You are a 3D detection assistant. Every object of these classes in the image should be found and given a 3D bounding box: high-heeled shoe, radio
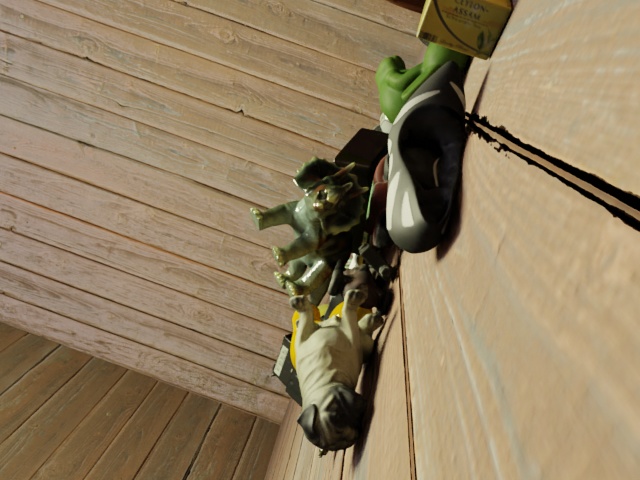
[{"bbox_3d":[0.124,-0.104,0.580,0.145,0.086,0.248,123,162,-83],"label":"high-heeled shoe"},{"bbox_3d":[0.088,-0.089,1.021,0.131,0.073,0.229,-55,-26,-38],"label":"radio"}]

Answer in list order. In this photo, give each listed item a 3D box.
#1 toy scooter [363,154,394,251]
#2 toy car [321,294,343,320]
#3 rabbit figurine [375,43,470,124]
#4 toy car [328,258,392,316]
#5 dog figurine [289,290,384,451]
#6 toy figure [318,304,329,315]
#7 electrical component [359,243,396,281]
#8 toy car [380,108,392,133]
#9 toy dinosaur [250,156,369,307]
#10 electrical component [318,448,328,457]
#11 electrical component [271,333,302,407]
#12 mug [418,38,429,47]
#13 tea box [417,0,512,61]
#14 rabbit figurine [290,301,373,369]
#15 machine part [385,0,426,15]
[{"bbox_3d":[0.114,-0.053,0.877,0.135,0.075,0.184,98,-173,-66],"label":"toy scooter"},{"bbox_3d":[0.043,0.143,1.031,0.056,0.074,0.201,-15,-37,-31],"label":"toy car"},{"bbox_3d":[0.166,-0.258,0.851,0.170,0.121,0.159,-48,21,50],"label":"rabbit figurine"},{"bbox_3d":[0.061,0.064,0.822,0.202,0.089,0.053,-51,-20,-83],"label":"toy car"},{"bbox_3d":[0.021,0.182,0.689,0.172,0.121,0.190,51,-148,-50],"label":"dog figurine"},{"bbox_3d":[0.006,0.230,1.184,0.082,0.089,0.180,5,70,67],"label":"toy figure"},{"bbox_3d":[0.084,0.031,0.806,0.021,0.063,0.094,-44,3,6],"label":"electrical component"},{"bbox_3d":[0.166,-0.237,1.023,0.109,0.103,0.161,99,-167,-79],"label":"toy car"},{"bbox_3d":[0.001,0.004,0.957,0.192,0.131,0.404,-27,-31,-9],"label":"toy dinosaur"},{"bbox_3d":[0.017,0.255,0.757,0.078,0.045,0.102,-16,-46,-53],"label":"electrical component"},{"bbox_3d":[-0.030,0.271,1.108,0.058,0.134,0.114,-10,-53,-47],"label":"electrical component"},{"bbox_3d":[0.244,-0.407,1.004,0.107,0.081,0.109,-58,-7,8],"label":"mug"},{"bbox_3d":[0.187,-0.305,0.698,0.170,0.098,0.068,-72,0,-49],"label":"tea box"},{"bbox_3d":[0.018,0.158,0.872,0.173,0.122,0.162,-46,9,41],"label":"rabbit figurine"},{"bbox_3d":[0.175,-0.421,0.854,0.201,0.201,0.087,-70,-3,-55],"label":"machine part"}]
